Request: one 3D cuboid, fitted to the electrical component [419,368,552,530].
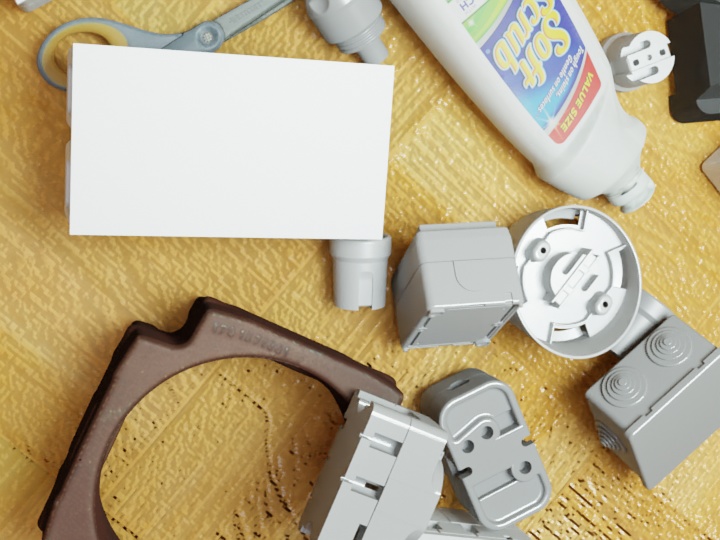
[{"bbox_3d":[0.081,0.117,0.718,0.054,0.059,0.095,-25,101,-10],"label":"electrical component"}]

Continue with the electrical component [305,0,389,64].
[{"bbox_3d":[-0.004,-0.157,0.681,0.043,0.043,0.062,-41,122,-7],"label":"electrical component"}]

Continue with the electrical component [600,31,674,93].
[{"bbox_3d":[0.185,-0.141,0.725,0.040,0.046,0.040,-1,96,-13],"label":"electrical component"}]

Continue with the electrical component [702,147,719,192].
[{"bbox_3d":[0.319,-0.069,0.758,0.109,0.056,0.108,-43,103,-6],"label":"electrical component"}]

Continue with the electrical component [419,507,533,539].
[{"bbox_3d":[0.058,0.243,0.724,0.089,0.062,0.150,9,93,-14],"label":"electrical component"}]

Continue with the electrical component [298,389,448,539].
[{"bbox_3d":[0.010,0.123,0.620,0.056,0.050,0.089,23,90,-14],"label":"electrical component"}]

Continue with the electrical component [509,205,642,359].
[{"bbox_3d":[0.138,0.006,0.718,0.099,0.064,0.099,-1,96,-13],"label":"electrical component"}]

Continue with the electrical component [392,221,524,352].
[{"bbox_3d":[0.058,0.012,0.694,0.062,0.096,0.061,-3,69,-12],"label":"electrical component"}]

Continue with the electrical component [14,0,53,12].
[{"bbox_3d":[-0.144,-0.242,0.630,0.186,0.060,0.105,-31,102,-9],"label":"electrical component"}]

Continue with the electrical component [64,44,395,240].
[{"bbox_3d":[-0.080,-0.077,0.650,0.186,0.060,0.105,0,101,-19],"label":"electrical component"}]

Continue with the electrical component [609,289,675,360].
[{"bbox_3d":[0.190,0.039,0.747,0.040,0.040,0.046,38,92,-14],"label":"electrical component"}]

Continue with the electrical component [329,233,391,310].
[{"bbox_3d":[0.000,0.000,0.699,0.040,0.040,0.046,-2,102,-13],"label":"electrical component"}]

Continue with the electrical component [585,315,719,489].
[{"bbox_3d":[0.205,0.089,0.732,0.100,0.048,0.099,-40,140,-6],"label":"electrical component"}]
